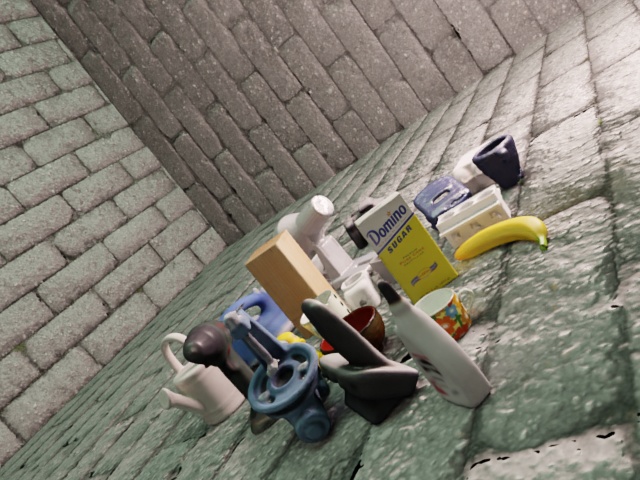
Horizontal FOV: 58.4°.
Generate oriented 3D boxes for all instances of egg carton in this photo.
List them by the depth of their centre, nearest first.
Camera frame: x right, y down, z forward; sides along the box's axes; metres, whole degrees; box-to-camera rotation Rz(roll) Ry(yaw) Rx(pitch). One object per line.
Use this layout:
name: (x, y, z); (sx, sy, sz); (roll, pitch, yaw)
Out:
egg carton: (0.366, -0.166, 1.316); (0.107, 0.069, 0.150); (-29, 14, 38)

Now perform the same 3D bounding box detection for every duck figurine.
duck figurine: (-0.049, 0.207, 1.044); (0.104, 0.086, 0.078); (-25, 17, 50)

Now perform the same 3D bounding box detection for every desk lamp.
desk lamp: (0.012, 0.005, 1.357); (0.202, 0.214, 0.118); (-27, 15, 45)

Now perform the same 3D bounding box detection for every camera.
camera: (0.128, -0.046, 1.503); (0.143, 0.101, 0.137); (-35, 11, 16)

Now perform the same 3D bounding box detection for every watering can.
watering can: (-0.245, 0.268, 1.134); (0.101, 0.194, 0.173); (-34, 11, 18)

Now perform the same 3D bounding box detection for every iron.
iron: (-0.153, 0.188, 1.317); (0.118, 0.141, 0.259); (-24, 17, 51)

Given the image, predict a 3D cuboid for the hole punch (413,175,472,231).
hole punch: (0.267, -0.079, 1.212); (0.108, 0.091, 0.101); (-38, 11, 0)

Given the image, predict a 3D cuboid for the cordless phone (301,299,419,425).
cordless phone: (0.033, 0.143, 0.774); (0.094, 0.185, 0.147); (-42, 11, -20)

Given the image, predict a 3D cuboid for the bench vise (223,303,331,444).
bench vise: (-0.077, 0.186, 0.859); (0.122, 0.220, 0.207); (-41, 11, -17)

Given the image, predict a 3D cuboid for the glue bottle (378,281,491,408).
glue bottle: (0.119, 0.114, 0.650); (0.037, 0.173, 0.078); (-42, 12, -23)

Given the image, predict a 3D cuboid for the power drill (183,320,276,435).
power drill: (-0.149, 0.222, 0.975); (0.075, 0.208, 0.229); (-38, 11, -3)

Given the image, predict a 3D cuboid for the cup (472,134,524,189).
cup: (0.374, -0.152, 1.159); (0.091, 0.095, 0.117); (-37, 11, 5)

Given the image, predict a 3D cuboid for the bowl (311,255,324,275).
bowl: (-0.049, 0.104, 1.518); (0.167, 0.075, 0.167); (-36, 11, 8)
